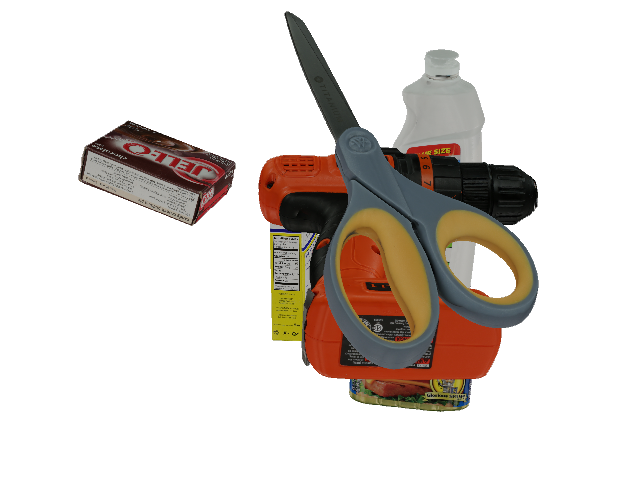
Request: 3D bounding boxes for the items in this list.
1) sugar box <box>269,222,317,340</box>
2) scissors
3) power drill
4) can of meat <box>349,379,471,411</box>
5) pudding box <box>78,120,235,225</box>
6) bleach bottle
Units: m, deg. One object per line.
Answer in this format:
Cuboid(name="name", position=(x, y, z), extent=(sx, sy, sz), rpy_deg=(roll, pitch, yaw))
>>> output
Cuboid(name="sugar box", position=(-0.030, 0.019, 1.236), extent=(0.048, 0.176, 0.093), rpy_deg=(0, 17, 10))
Cuboid(name="scissors", position=(0.036, -0.032, 0.466), extent=(0.096, 0.202, 0.016), rpy_deg=(3, -40, -9))
Cuboid(name="power drill", position=(0.055, 0.006, 0.644), extent=(0.184, 0.057, 0.187), rpy_deg=(0, 31, -3))
Cuboid(name="can of meat", position=(0.073, 0.085, 0.846), extent=(0.102, 0.084, 0.057), rpy_deg=(5, 15, 7))
Cuboid(name="pudding box", position=(-0.142, -0.061, 0.941), extent=(0.113, 0.039, 0.090), rpy_deg=(20, 24, 7))
Cuboid(name="bleach bottle", position=(0.100, -0.056, 1.008), extent=(0.103, 0.251, 0.068), rpy_deg=(10, 29, 19))
